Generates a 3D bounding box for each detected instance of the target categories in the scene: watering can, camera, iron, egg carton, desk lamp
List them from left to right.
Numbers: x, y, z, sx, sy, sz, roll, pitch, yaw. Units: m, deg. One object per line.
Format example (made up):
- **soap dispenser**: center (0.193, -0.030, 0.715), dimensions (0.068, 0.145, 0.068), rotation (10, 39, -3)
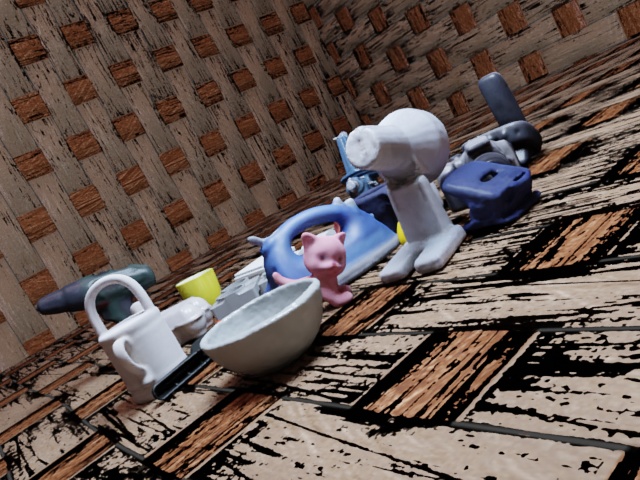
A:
- **watering can**: center (-0.289, 0.144, 0.888), dimensions (0.101, 0.194, 0.172), rotation (-31, 9, -21)
- **egg carton**: center (-0.286, 0.172, 1.138), dimensions (0.150, 0.069, 0.107), rotation (-27, 9, 7)
- **iron**: center (0.009, 0.003, 0.957), dimensions (0.259, 0.141, 0.118), rotation (-31, 9, -22)
- **desk lamp**: center (0.125, -0.079, 0.829), dimensions (0.117, 0.213, 0.204), rotation (-22, 10, 35)
- **camera**: center (0.272, -0.118, 0.985), dimensions (0.143, 0.101, 0.137), rotation (-26, 9, 16)

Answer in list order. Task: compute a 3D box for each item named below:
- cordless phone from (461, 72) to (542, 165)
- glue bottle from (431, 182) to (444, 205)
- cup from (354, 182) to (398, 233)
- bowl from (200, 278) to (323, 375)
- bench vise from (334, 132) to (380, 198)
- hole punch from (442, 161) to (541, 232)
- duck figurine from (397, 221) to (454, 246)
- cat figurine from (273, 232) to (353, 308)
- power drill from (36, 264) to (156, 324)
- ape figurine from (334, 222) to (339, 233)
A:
- **cordless phone**: center (0.342, -0.230, 1.144), dimensions (0.147, 0.185, 0.094), rotation (-21, 11, 40)
- **glue bottle**: center (0.175, -0.131, 1.124), dimensions (0.037, 0.173, 0.078), rotation (-34, 11, -36)
- **cup**: center (0.125, -0.054, 1.089), dimensions (0.092, 0.095, 0.117), rotation (-31, 9, -19)
- **bowl**: center (-0.060, 0.119, 0.716), dimensions (0.167, 0.075, 0.167), rotation (-27, 8, 5)
- **bench vise**: center (0.106, -0.193, 1.560), dimensions (0.121, 0.220, 0.207), rotation (-27, 9, 4)
- **hole punch**: center (0.249, -0.074, 0.830), dimensions (0.109, 0.091, 0.100), rotation (-34, 11, -36)
- **duck figurine**: center (0.157, -0.038, 0.924), dimensions (0.078, 0.086, 0.104), rotation (-33, 10, -31)
- **cat figurine**: center (-0.007, 0.045, 0.839), dimensions (0.127, 0.118, 0.067), rotation (-27, 9, 5)
- **power drill**: center (-0.428, 0.160, 1.187), dimensions (0.230, 0.208, 0.075), rotation (-32, 10, -24)
- **ape figurine**: center (0.055, -0.019, 1.112), dimensions (0.078, 0.092, 0.076), rotation (-30, 9, -15)
